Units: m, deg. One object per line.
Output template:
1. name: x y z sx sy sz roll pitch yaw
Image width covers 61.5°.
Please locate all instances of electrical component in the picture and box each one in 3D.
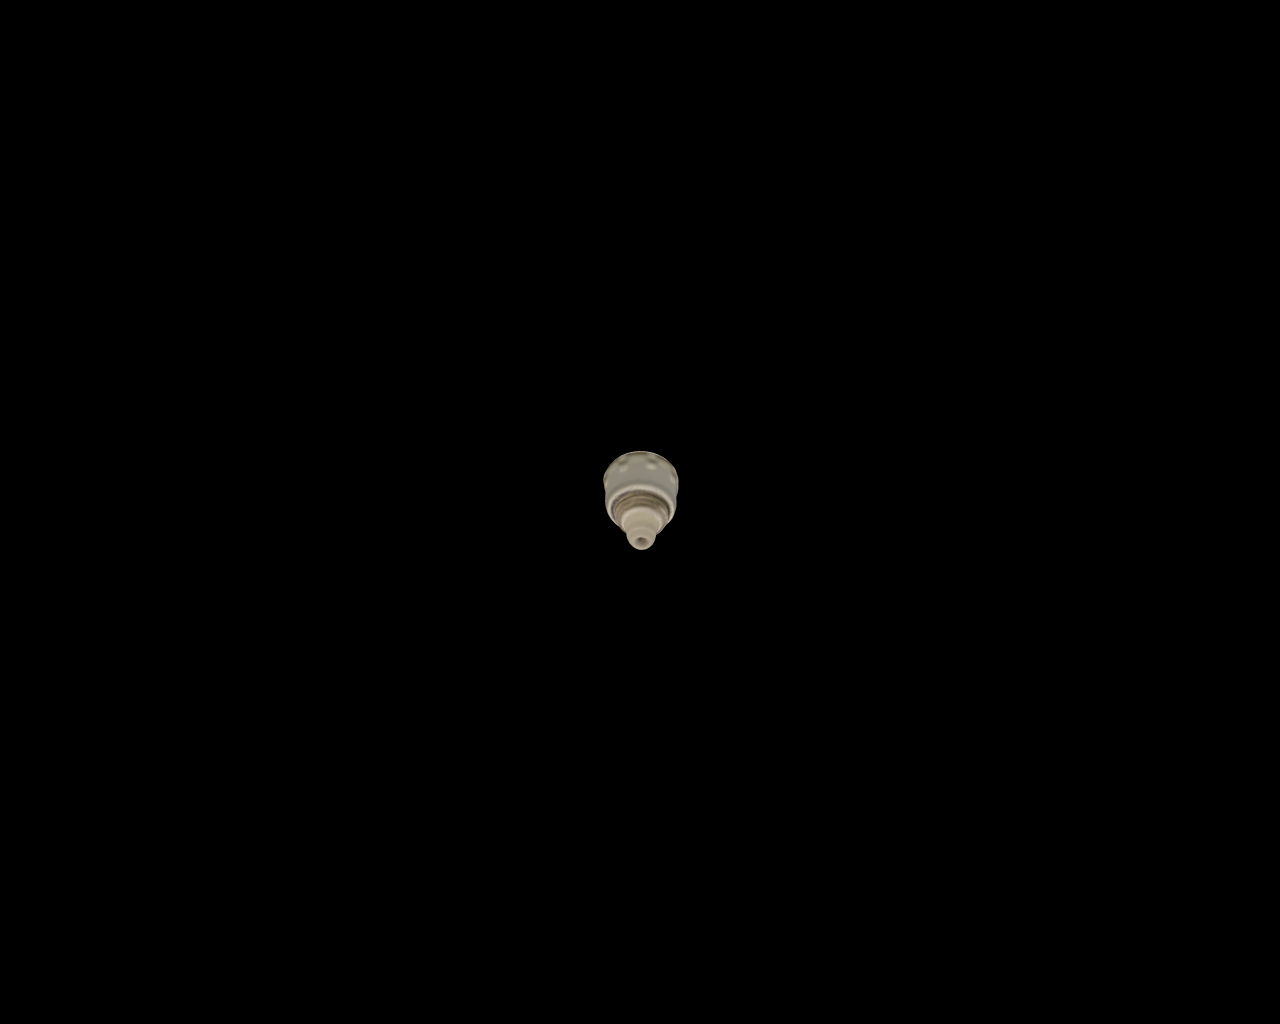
1. electrical component: 0.001 -0.003 0.650 0.048 0.048 0.062 0 44 0
